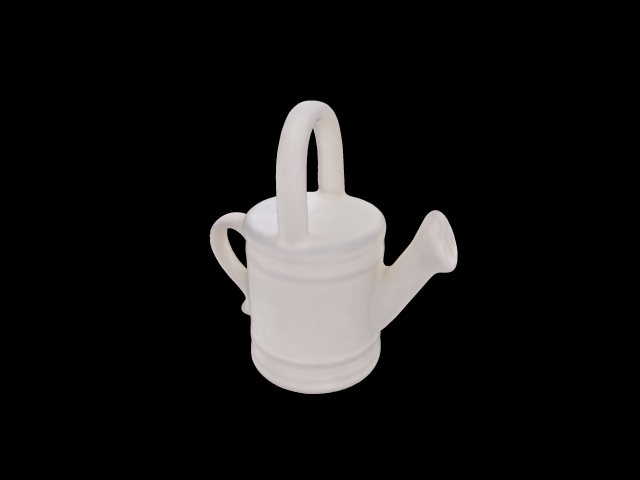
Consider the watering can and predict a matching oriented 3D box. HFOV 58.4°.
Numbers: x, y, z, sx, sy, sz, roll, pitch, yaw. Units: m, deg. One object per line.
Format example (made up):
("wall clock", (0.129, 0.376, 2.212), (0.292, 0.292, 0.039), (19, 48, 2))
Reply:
("watering can", (0.004, 0.000, 0.402), (0.173, 0.194, 0.101), (-1, 26, -1))
